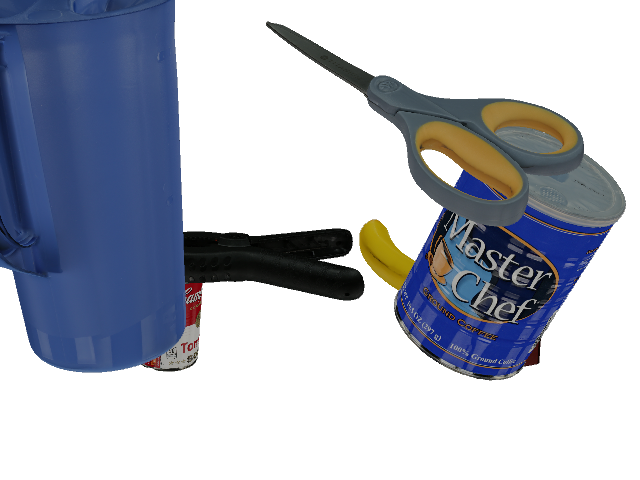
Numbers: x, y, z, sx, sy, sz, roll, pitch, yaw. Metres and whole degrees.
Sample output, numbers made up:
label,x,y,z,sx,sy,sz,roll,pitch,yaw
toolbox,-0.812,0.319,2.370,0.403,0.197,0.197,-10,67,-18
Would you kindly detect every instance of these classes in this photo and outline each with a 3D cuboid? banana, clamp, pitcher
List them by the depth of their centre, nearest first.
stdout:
label,x,y,z,sx,sy,sz,roll,pitch,yaw
pitcher,-0.156,-0.037,0.685,0.149,0.243,0.145,-9,24,-15
clamp,-0.064,0.016,0.863,0.210,0.036,0.164,1,12,-9
banana,0.087,0.023,1.180,0.069,0.037,0.198,2,22,-34

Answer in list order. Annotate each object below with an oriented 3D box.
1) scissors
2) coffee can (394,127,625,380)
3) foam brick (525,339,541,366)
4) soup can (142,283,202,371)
label,x,y,z,sx,sy,sz,roll,pitch,yaw
scissors,0.055,-0.075,0.549,0.096,0.016,0.202,-16,44,-20
coffee can,0.123,0.008,0.714,0.102,0.140,0.103,17,33,-12
foam brick,0.173,0.075,1.002,0.051,0.078,0.053,-7,18,-28
soup can,-0.157,0.075,1.099,0.068,0.102,0.068,5,21,-2
